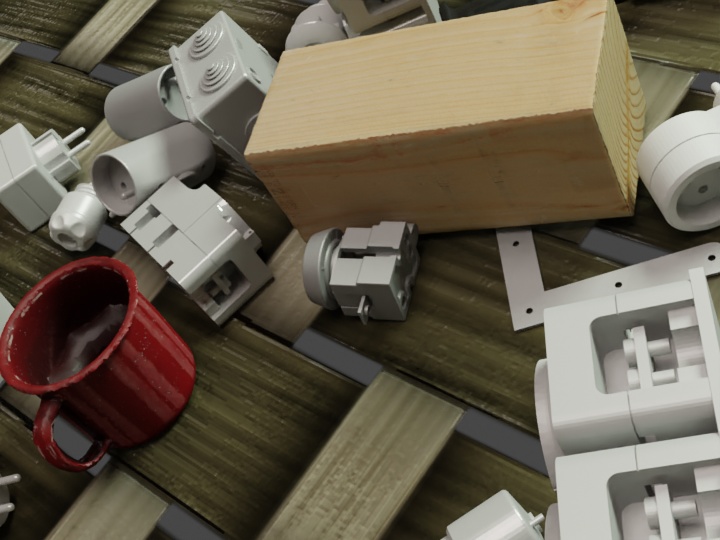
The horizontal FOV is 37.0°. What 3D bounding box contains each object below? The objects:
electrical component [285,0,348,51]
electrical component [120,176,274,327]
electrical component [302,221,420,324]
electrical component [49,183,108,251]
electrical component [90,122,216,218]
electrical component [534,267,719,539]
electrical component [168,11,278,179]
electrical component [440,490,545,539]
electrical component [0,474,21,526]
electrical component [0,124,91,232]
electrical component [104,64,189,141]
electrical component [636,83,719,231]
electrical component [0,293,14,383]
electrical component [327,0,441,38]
[{"bbox_3d":[-0.027,-0.173,0.780,0.048,0.048,0.062,-12,42,20],"label":"electrical component"},{"bbox_3d":[-0.101,-0.016,0.686,0.056,0.050,0.089,-44,46,-9],"label":"electrical component"},{"bbox_3d":[0.000,0.000,0.622,0.055,0.048,0.066,2,55,21],"label":"electrical component"},{"bbox_3d":[-0.197,-0.045,0.774,0.035,0.035,0.061,0,52,28],"label":"electrical component"},{"bbox_3d":[-0.150,-0.060,0.745,0.077,0.044,0.079,-33,-7,-47],"label":"electrical component"},{"bbox_3d":[0.113,0.101,0.377,0.060,0.186,0.105,-13,49,19],"label":"electrical component"},{"bbox_3d":[-0.075,-0.114,0.720,0.048,0.100,0.099,-37,44,15],"label":"electrical component"},{"bbox_3d":[0.051,0.133,0.487,0.078,0.040,0.040,-34,45,1],"label":"electrical component"},{"bbox_3d":[-0.235,0.139,0.636,0.079,0.044,0.077,-15,48,17],"label":"electrical component"},{"bbox_3d":[-0.239,-0.081,0.816,0.077,0.047,0.065,-34,45,-1],"label":"electrical component"},{"bbox_3d":[-0.138,-0.130,0.801,0.077,0.044,0.079,-7,23,48],"label":"electrical component"},{"bbox_3d":[0.211,-0.081,0.567,0.138,0.052,0.073,-25,46,9],"label":"electrical component"},{"bbox_3d":[-0.280,0.045,0.723,0.099,0.064,0.099,-15,49,17],"label":"electrical component"},{"bbox_3d":[0.007,-0.225,0.760,0.060,0.105,0.186,-21,47,12],"label":"electrical component"}]
